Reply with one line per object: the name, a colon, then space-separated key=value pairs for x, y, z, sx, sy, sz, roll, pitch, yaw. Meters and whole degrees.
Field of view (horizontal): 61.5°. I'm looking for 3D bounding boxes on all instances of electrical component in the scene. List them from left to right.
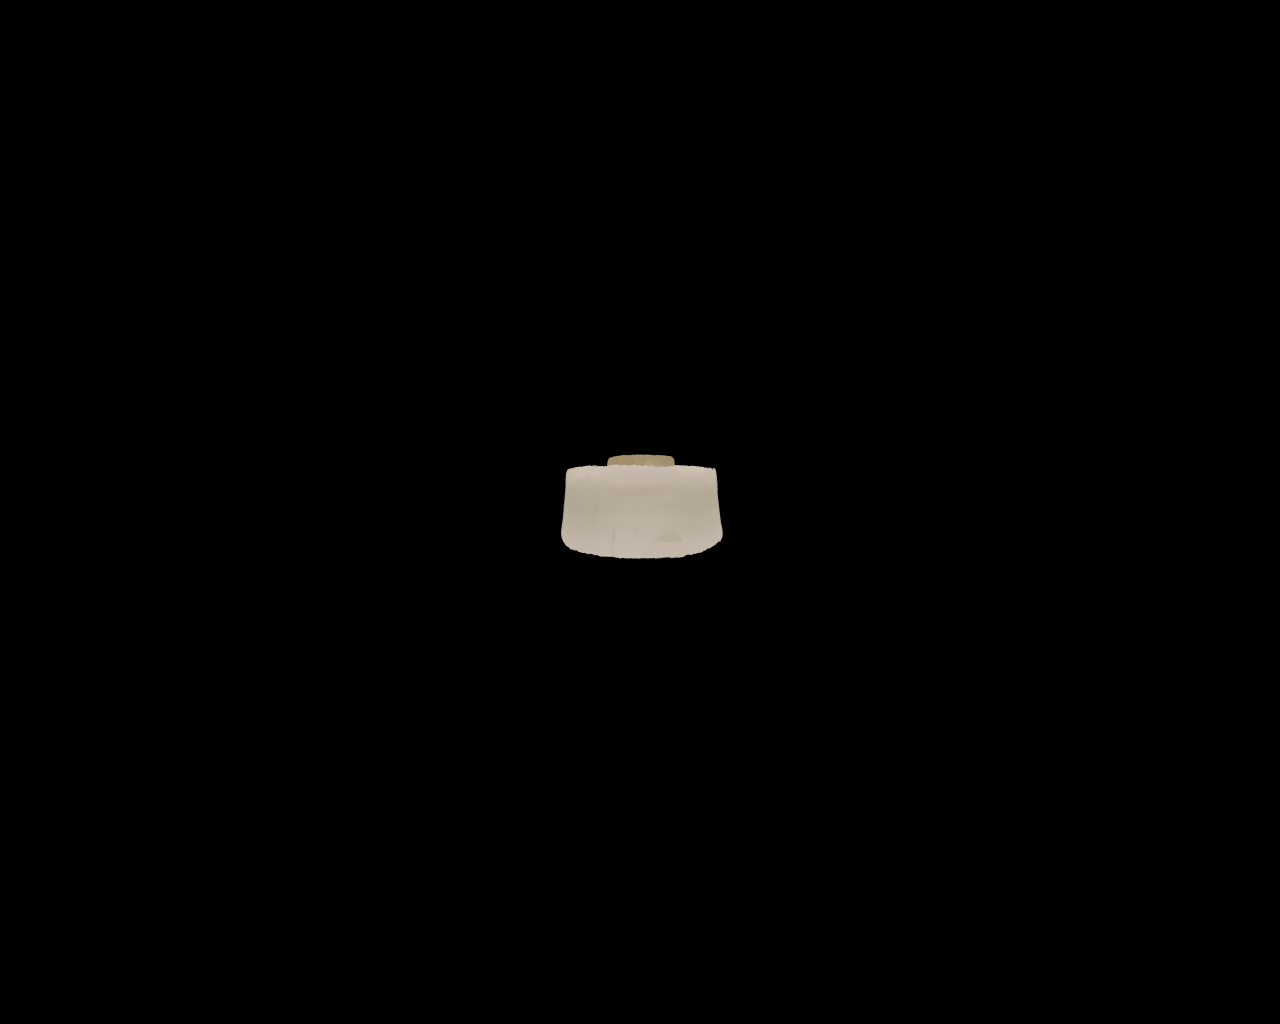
electrical component: x=0.001 y=-0.003 z=0.650 sx=0.099 sy=0.064 sz=0.099 roll=0 pitch=0 yaw=0
